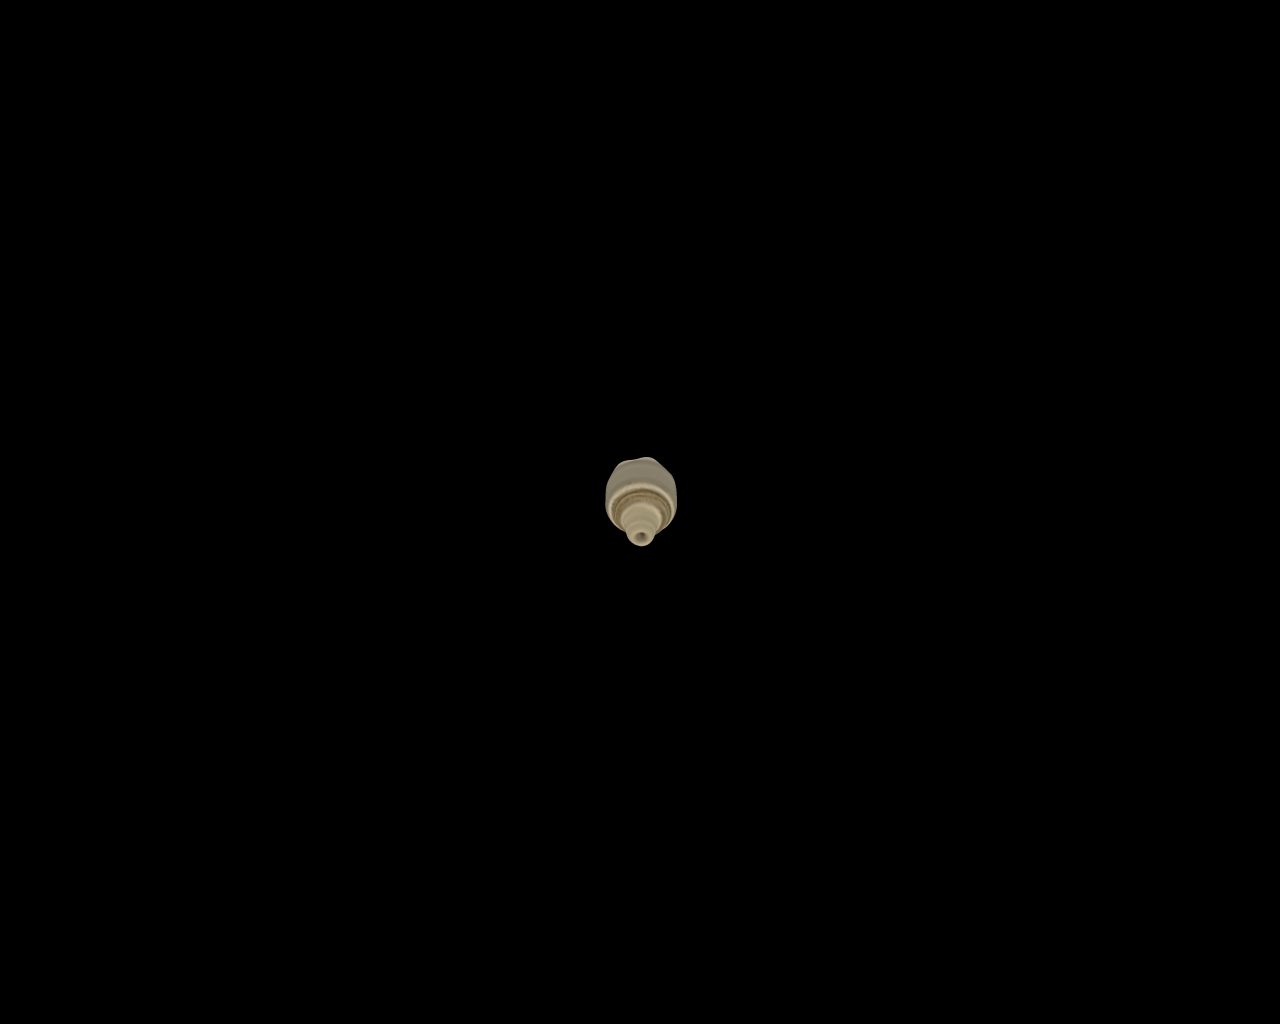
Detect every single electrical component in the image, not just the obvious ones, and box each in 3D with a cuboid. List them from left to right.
[{"bbox_3d":[0.001,-0.003,0.650,0.043,0.043,0.062,0,36,0],"label":"electrical component"}]
